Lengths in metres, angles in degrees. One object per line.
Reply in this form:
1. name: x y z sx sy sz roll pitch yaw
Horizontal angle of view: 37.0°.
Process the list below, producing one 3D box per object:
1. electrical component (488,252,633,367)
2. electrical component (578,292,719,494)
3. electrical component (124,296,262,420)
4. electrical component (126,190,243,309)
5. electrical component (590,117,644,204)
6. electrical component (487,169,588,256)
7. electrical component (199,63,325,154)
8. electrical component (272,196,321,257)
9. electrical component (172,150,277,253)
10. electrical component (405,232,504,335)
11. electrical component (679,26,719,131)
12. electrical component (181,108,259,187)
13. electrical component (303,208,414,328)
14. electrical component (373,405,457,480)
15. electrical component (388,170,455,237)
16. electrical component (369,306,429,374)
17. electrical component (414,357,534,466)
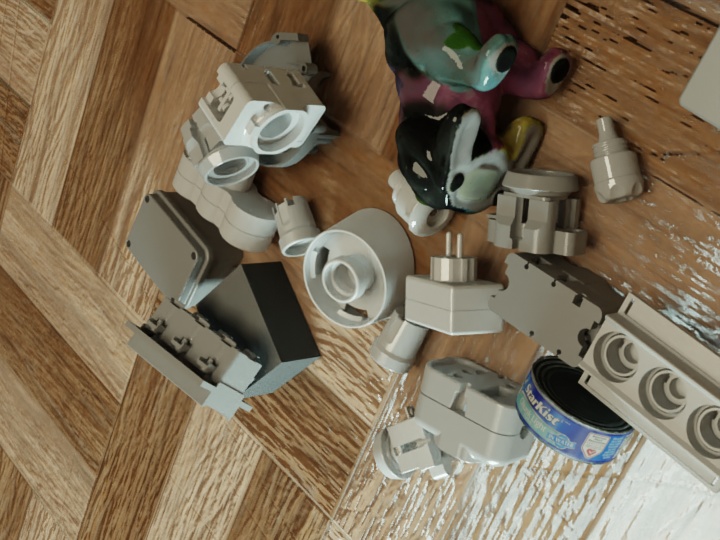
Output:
1. electrical component: 0.152 0.027 0.801 0.089 0.056 0.050 36 117 35
2. electrical component: 0.220 0.080 0.735 0.121 0.063 0.078 41 119 33
3. electrical component: -0.154 0.079 1.010 0.121 0.079 0.063 31 84 37
4. electrical component: -0.184 -0.022 1.112 0.113 0.057 0.078 47 123 30
5. electrical component: 0.183 -0.080 0.778 0.035 0.035 0.061 -19 78 43
6. electrical component: 0.134 -0.045 0.811 0.078 0.058 0.057 13 105 42
7. electrical component: -0.081 -0.136 0.915 0.050 0.089 0.055 -52 60 33
8. electrical component: -0.060 -0.041 1.006 0.040 0.040 0.046 -34 65 40
9. electrical component: -0.126 -0.085 1.055 0.138 0.052 0.073 42 120 33
10. electrical component: 0.075 0.008 0.858 0.083 0.047 0.075 -166 75 -67
11. electrical component: 0.268 -0.123 0.684 0.100 0.048 0.099 42 120 33
12. electrical component: -0.125 -0.113 0.983 0.078 0.058 0.057 -37 66 39
13. electrical component: 0.000 0.000 0.953 0.099 0.064 0.099 13 113 33
14. electrical component: 0.045 0.151 0.919 0.055 0.048 0.066 -26 76 33
15. electrical component: 0.048 -0.061 0.901 0.062 0.048 0.048 47 123 39
16. electrical component: 0.035 0.059 0.925 0.040 0.040 0.046 41 114 33
17. electrical component: 0.093 0.116 0.864 0.095 0.054 0.059 25 110 39
